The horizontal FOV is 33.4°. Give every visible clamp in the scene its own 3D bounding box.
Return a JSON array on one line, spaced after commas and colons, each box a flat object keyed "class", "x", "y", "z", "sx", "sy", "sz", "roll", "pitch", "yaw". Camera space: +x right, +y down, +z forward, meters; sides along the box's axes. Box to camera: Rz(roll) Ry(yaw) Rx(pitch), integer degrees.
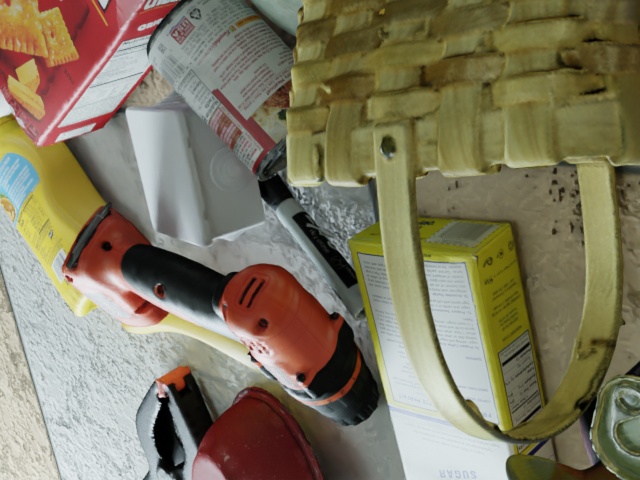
[{"class": "clamp", "x": -0.109, "y": 0.203, "z": 0.902, "sx": 0.165, "sy": 0.036, "sz": 0.210, "roll": 29, "pitch": 130, "yaw": 32}]

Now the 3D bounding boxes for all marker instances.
[{"class": "marker", "x": -0.004, "y": 0.001, "z": 0.674, "sx": 0.121, "sy": 0.020, "sz": 0.020, "roll": 52, "pitch": 140, "yaw": 27}]

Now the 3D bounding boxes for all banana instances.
[{"class": "banana", "x": -0.093, "y": 0.066, "z": 0.806, "sx": 0.198, "sy": 0.037, "sz": 0.069, "roll": 18, "pitch": 124, "yaw": 39}]

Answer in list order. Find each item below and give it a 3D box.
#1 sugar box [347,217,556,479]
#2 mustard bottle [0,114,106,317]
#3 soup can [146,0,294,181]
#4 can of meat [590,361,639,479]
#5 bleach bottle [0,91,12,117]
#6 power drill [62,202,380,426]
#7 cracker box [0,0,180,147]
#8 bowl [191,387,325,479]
[{"class": "sugar box", "x": 0.080, "y": 0.075, "z": 0.626, "sx": 0.094, "sy": 0.048, "sz": 0.176, "roll": 7, "pitch": 120, "yaw": 45}, {"class": "mustard bottle", "x": -0.222, "y": -0.037, "z": 0.863, "sx": 0.192, "sy": 0.058, "sz": 0.096, "roll": 53, "pitch": 142, "yaw": 8}, {"class": "soup can", "x": -0.045, "y": -0.094, "z": 0.630, "sx": 0.102, "sy": 0.068, "sz": 0.069, "roll": 47, "pitch": 138, "yaw": 5}, {"class": "can of meat", "x": 0.190, "y": 0.082, "z": 0.484, "sx": 0.102, "sy": 0.083, "sz": 0.057, "roll": 26, "pitch": 129, "yaw": 34}, {"class": "bleach bottle", "x": -0.316, "y": -0.109, "z": 0.771, "sx": 0.102, "sy": 0.250, "sz": 0.068, "roll": 53, "pitch": 140, "yaw": 9}, {"class": "power drill", "x": -0.059, "y": 0.050, "z": 0.685, "sx": 0.188, "sy": 0.057, "sz": 0.184, "roll": 18, "pitch": 159, "yaw": 30}, {"class": "cracker box", "x": -0.171, "y": -0.183, "z": 0.717, "sx": 0.214, "sy": 0.071, "sz": 0.164, "roll": -36, "pitch": 84, "yaw": 50}, {"class": "bowl", "x": -0.051, "y": 0.194, "z": 0.791, "sx": 0.162, "sy": 0.055, "sz": 0.162, "roll": 34, "pitch": 131, "yaw": 50}]
